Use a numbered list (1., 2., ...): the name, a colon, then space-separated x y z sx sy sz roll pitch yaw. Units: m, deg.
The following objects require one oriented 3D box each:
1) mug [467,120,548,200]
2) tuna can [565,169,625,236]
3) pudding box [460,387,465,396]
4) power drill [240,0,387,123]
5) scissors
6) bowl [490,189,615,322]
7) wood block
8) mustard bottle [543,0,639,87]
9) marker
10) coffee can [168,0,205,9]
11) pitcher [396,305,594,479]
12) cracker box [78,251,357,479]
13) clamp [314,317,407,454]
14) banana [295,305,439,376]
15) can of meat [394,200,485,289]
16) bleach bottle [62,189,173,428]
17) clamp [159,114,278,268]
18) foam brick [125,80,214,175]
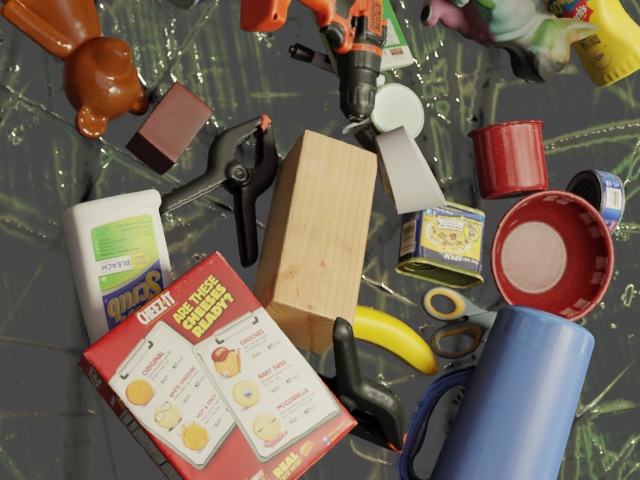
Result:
1. mug: 0.234 -0.094 1.292 0.117 0.093 0.081 2 80 -61
2. tuna can: 0.337 -0.044 1.322 0.033 0.086 0.086 9 74 -22
3. pudding box: 0.232 0.171 1.240 0.113 0.039 0.090 -42 98 -19
4. power drill: -0.002 -0.234 1.159 0.187 0.057 0.184 16 70 -46
5. scissors: 0.195 0.079 1.264 0.201 0.016 0.096 -24 76 -38
6. bowl: 0.268 0.021 1.278 0.162 0.055 0.162 0 90 -15
7. wood block: -0.007 0.001 1.124 0.090 0.091 0.206 18 60 -15
8. mustard bottle: 0.344 -0.295 1.378 0.058 0.096 0.191 -39 96 -26
9. marker: 0.019 -0.203 1.248 0.121 0.020 0.020 18 71 -21
10. coffee can: -0.108 -0.326 1.171 0.140 0.103 0.103 -30 91 -28
11. pitcher: 0.197 0.195 1.151 0.149 0.145 0.243 23 83 -23
12. cracker box: -0.097 0.146 1.002 0.164 0.072 0.214 -38 87 -26
13. clamp: 0.028 0.154 1.105 0.209 0.165 0.036 39 51 -22
14. banana: 0.046 0.107 1.180 0.197 0.037 0.069 8 93 -22
15. can of meat: 0.141 0.002 1.236 0.102 0.058 0.084 15 70 -22
16. bleach bottle: -0.181 0.082 1.065 0.102 0.068 0.251 -13 86 -25
17. clamp: -0.087 -0.056 1.154 0.120 0.039 0.171 42 64 -15
18. foam brick: -0.160 -0.117 1.126 0.051 0.053 0.078 38 64 -12
